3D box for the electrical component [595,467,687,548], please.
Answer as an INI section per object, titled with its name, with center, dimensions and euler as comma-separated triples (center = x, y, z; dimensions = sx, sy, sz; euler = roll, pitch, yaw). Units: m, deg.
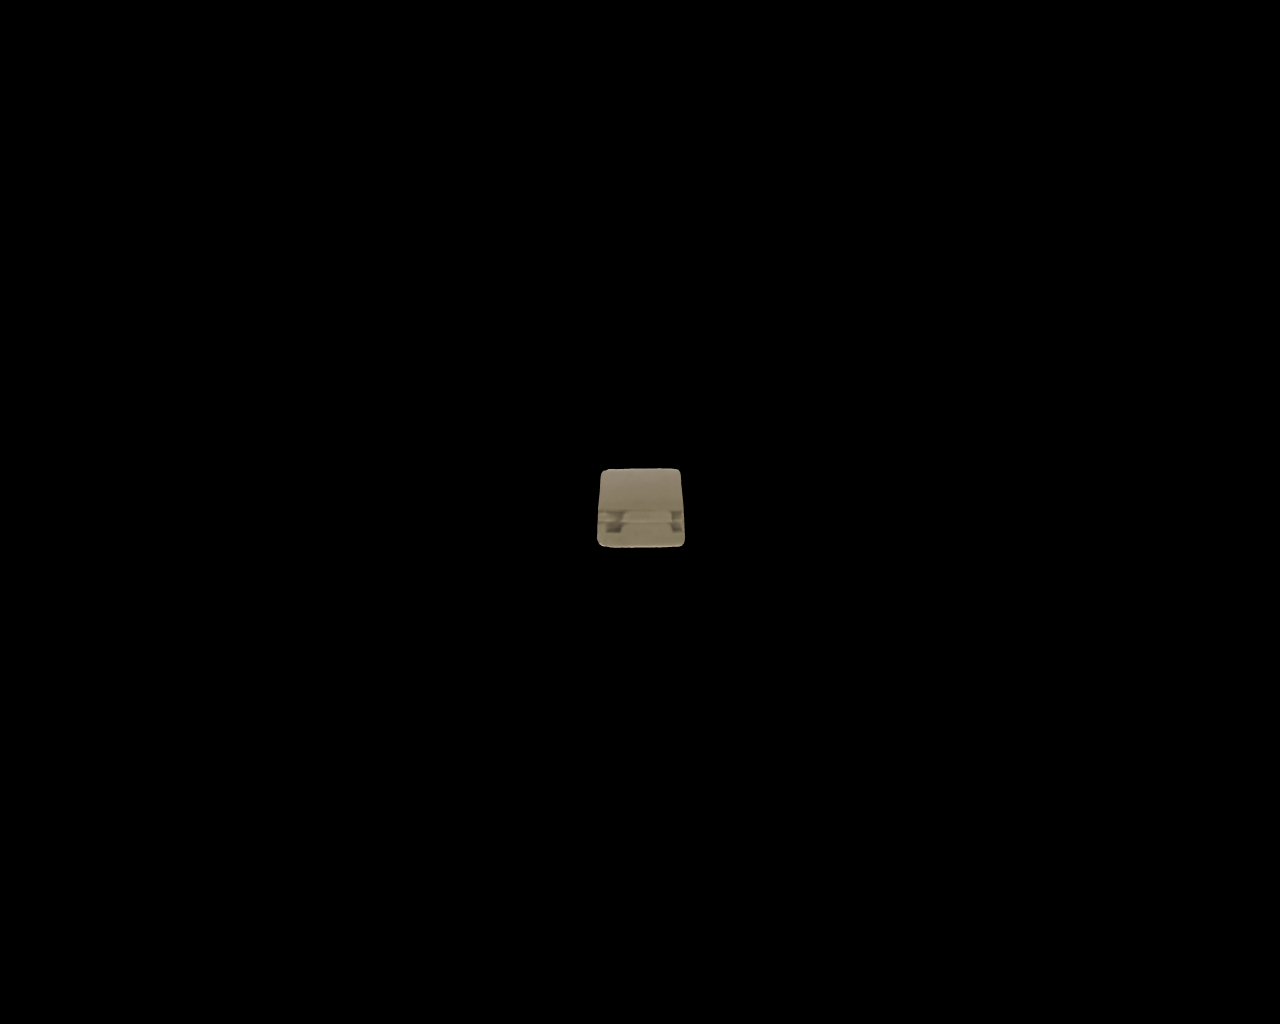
[electrical component]
center = 0.001, -0.003, 0.650
dimensions = 0.055, 0.047, 0.055
euler = 0, 0, 0
